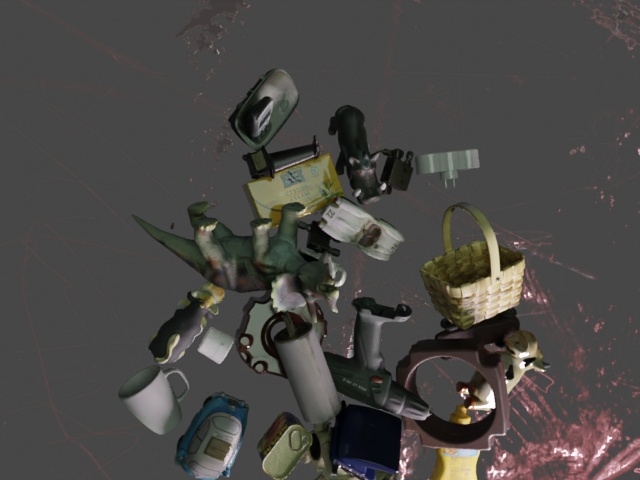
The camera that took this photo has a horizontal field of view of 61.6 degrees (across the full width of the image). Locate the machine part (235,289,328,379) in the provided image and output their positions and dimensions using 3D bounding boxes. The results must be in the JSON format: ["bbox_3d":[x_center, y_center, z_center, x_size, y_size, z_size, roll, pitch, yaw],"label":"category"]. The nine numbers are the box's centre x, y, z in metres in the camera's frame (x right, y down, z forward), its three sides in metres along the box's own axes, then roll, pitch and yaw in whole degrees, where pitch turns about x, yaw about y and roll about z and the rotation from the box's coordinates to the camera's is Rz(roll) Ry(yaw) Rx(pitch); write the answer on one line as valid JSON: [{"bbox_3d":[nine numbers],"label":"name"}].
[{"bbox_3d":[-0.072,0.176,1.022,0.179,0.056,0.179,0,91,-17],"label":"machine part"}]

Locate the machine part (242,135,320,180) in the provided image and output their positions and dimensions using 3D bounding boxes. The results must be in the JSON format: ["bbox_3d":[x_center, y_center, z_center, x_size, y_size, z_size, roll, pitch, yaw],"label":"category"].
[{"bbox_3d":[-0.066,-0.149,0.969,0.139,0.084,0.039,-19,132,-10],"label":"machine part"}]

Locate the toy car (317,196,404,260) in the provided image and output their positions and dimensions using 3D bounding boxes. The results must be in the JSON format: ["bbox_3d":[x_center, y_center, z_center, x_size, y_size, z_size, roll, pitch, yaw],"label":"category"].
[{"bbox_3d":[0.080,-0.020,1.025,0.201,0.056,0.073,26,106,-39],"label":"toy car"}]

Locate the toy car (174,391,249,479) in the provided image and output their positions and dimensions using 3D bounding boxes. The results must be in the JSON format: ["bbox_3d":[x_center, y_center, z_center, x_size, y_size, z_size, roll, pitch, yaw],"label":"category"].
[{"bbox_3d":[-0.188,0.365,0.971,0.109,0.103,0.161,31,85,-15],"label":"toy car"}]

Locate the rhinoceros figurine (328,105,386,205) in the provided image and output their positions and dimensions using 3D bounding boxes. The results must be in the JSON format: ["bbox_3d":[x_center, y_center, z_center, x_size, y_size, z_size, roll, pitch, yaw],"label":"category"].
[{"bbox_3d":[0.075,-0.161,1.025,0.073,0.112,0.190,-12,87,-17],"label":"rhinoceros figurine"}]

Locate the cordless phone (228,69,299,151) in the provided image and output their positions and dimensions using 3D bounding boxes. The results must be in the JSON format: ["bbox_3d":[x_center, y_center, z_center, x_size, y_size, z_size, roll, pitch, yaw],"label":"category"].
[{"bbox_3d":[-0.091,-0.242,0.939,0.088,0.184,0.146,38,82,-9],"label":"cordless phone"}]

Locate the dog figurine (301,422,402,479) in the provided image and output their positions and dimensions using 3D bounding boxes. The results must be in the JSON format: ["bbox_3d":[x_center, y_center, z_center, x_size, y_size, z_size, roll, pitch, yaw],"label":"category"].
[{"bbox_3d":[0.072,0.431,1.057,0.190,0.121,0.172,1,94,-30],"label":"dog figurine"}]

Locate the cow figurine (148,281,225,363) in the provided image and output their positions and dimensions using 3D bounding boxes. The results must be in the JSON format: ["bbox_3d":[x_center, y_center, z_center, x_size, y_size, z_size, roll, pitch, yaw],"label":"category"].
[{"bbox_3d":[-0.235,0.142,0.954,0.068,0.098,0.167,38,82,-7],"label":"cow figurine"}]

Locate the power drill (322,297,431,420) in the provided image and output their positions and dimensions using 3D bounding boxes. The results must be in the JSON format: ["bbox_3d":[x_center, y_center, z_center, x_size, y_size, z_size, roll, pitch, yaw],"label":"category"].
[{"bbox_3d":[0.117,0.220,1.020,0.232,0.086,0.207,14,109,10],"label":"power drill"}]

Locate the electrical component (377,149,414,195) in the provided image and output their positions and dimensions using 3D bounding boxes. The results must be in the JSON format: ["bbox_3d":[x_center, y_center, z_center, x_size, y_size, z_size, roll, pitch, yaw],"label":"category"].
[{"bbox_3d":[0.145,-0.138,1.082,0.078,0.045,0.102,13,90,-44],"label":"electrical component"}]

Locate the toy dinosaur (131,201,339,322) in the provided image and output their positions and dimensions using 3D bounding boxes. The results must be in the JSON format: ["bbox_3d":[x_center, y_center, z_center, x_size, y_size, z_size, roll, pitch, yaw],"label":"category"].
[{"bbox_3d":[-0.135,0.036,0.945,0.405,0.131,0.192,4,114,23],"label":"toy dinosaur"}]

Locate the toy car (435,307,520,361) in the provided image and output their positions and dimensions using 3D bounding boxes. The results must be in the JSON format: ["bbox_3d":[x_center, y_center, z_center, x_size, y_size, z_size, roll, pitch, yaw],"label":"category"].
[{"bbox_3d":[0.329,0.195,1.134,0.202,0.053,0.089,-9,114,-14],"label":"toy car"}]

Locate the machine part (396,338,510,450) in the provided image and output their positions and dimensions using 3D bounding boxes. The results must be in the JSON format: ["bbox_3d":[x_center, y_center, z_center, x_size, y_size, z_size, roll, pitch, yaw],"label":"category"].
[{"bbox_3d":[0.260,0.297,1.052,0.201,0.087,0.201,-7,95,25],"label":"machine part"}]

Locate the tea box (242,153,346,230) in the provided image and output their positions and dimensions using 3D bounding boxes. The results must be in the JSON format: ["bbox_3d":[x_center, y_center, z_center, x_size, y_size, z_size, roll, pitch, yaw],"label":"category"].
[{"bbox_3d":[-0.049,-0.090,1.014,0.170,0.068,0.098,-24,98,-13],"label":"tea box"}]

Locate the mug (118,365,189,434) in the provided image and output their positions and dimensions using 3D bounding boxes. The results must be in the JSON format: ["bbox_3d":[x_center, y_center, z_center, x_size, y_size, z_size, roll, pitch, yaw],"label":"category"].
[{"bbox_3d":[-0.284,0.283,0.959,0.109,0.081,0.107,-32,111,-18],"label":"mug"}]

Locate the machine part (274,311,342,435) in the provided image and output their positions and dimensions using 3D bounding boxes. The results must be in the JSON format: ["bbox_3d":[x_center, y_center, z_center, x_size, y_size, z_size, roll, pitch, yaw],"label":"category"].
[{"bbox_3d":[-0.021,0.240,0.972,0.079,0.079,0.243,-23,102,-14],"label":"machine part"}]

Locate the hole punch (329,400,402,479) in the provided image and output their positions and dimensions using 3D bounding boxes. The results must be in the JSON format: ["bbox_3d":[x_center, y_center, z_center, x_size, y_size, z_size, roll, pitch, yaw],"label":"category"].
[{"bbox_3d":[0.085,0.367,0.983,0.115,0.092,0.142,35,44,-20],"label":"hole punch"}]

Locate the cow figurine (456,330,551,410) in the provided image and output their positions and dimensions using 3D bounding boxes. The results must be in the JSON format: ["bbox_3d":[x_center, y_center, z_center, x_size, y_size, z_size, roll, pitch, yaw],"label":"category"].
[{"bbox_3d":[0.384,0.270,1.111,0.127,0.086,0.194,17,112,-22],"label":"cow figurine"}]

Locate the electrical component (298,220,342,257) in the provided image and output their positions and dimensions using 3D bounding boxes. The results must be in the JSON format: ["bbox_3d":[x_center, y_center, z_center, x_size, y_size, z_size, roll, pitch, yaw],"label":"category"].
[{"bbox_3d":[-0.002,-0.003,1.036,0.094,0.021,0.063,22,48,-14],"label":"electrical component"}]
